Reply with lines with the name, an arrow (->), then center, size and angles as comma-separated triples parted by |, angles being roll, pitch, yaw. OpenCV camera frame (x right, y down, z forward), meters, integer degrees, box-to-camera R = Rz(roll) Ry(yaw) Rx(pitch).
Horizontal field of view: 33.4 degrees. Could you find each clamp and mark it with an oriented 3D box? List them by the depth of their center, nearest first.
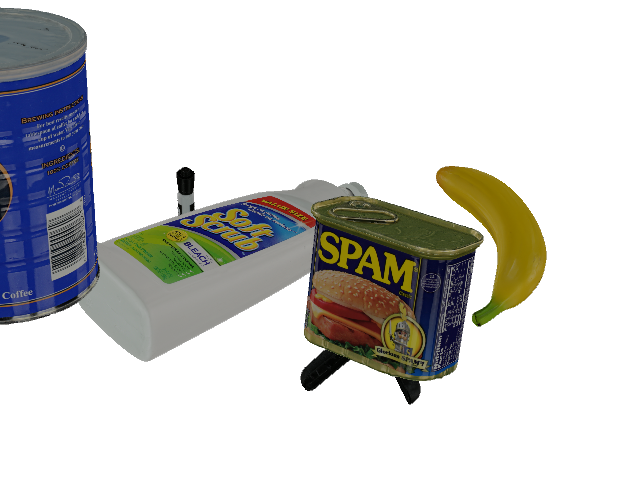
clamp -> 0.064, 0.099, 1.097 | 0.120, 0.171, 0.039 | 16, -39, 17

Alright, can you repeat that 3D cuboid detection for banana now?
banana -> 0.140, -0.009, 0.858 | 0.069, 0.037, 0.198 | -5, 36, 0

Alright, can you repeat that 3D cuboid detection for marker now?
marker -> -0.142, -0.028, 1.126 | 0.020, 0.121, 0.020 | 3, 42, -3

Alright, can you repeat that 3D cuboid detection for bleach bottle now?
bleach bottle -> -0.064, 0.004, 0.849 | 0.250, 0.068, 0.103 | -27, 49, -36

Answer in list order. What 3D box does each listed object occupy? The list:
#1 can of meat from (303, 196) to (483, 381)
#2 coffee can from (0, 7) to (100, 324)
can of meat -> 0.039, 0.028, 0.634 | 0.102, 0.084, 0.057 | 19, 23, 35
coffee can -> -0.172, -0.041, 0.567 | 0.103, 0.140, 0.103 | 2, 28, -1
